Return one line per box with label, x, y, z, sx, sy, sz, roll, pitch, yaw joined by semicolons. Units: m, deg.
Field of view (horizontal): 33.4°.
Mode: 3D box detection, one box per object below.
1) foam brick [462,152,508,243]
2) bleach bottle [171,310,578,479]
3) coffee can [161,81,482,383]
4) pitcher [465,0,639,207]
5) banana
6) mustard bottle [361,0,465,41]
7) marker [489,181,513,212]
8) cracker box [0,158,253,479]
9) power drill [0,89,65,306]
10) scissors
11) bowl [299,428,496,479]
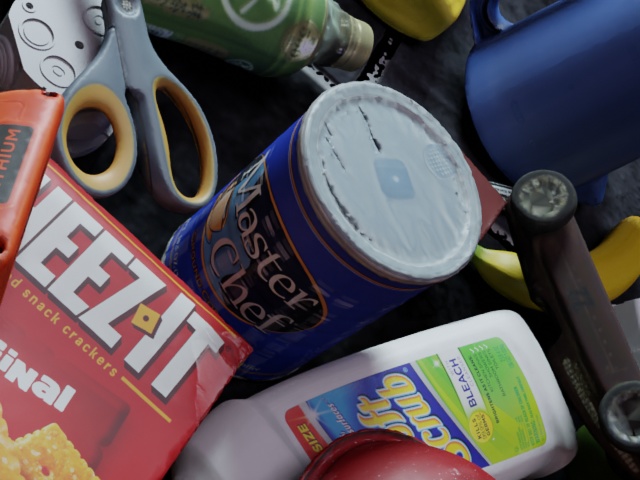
foam brick;0.060;-0.011;0.637;0.051;0.078;0.052;48;48;-7
bleach bottle;0.022;0.111;0.547;0.250;0.068;0.102;-15;78;-39
coffee can;-0.004;0.001;0.535;0.102;0.141;0.103;19;55;-29
pitcher;0.221;-0.136;0.715;0.149;0.243;0.145;23;56;-36
banana;0.177;0.016;0.739;0.197;0.037;0.069;-3;69;-39
mustard bottle;0.083;-0.236;0.799;0.096;0.058;0.191;39;48;-14
marker;0.115;-0.031;0.732;0.120;0.020;0.020;12;58;-33
cracker box;-0.147;0.069;0.432;0.164;0.072;0.213;44;46;-8
power drill;-0.196;-0.045;0.395;0.187;0.057;0.184;16;48;-14
scissors;-0.110;-0.103;0.520;0.096;0.016;0.202;-22;89;-41
bowl;0.056;0.156;0.464;0.161;0.055;0.162;24;53;-37
